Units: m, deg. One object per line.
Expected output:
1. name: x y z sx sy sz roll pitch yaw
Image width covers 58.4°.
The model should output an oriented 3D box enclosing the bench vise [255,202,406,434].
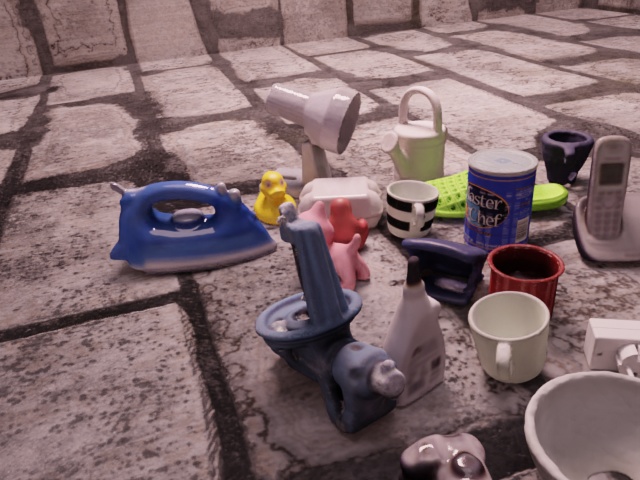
1. bench vise: 0.016 0.074 0.604 0.206 0.220 0.122 16 35 32

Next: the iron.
1. iron: -0.204 -0.036 0.914 0.258 0.141 0.118 -5 29 -2

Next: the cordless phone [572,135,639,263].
1. cordless phone: 0.451 -0.061 0.830 0.147 0.185 0.094 -4 29 1

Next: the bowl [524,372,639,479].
1. bowl: 0.262 0.197 0.500 0.167 0.075 0.167 -3 29 2

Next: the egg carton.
1. egg carton: 0.036 -0.064 1.009 0.150 0.069 0.107 -3 29 3

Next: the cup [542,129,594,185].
1. cup: 0.462 -0.147 1.080 0.091 0.095 0.118 4 30 15

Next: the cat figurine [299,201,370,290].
1. cat figurine: 0.008 0.003 0.841 0.127 0.118 0.067 15 34 31

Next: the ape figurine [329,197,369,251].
1. ape figurine: 0.037 -0.026 0.917 0.077 0.092 0.076 4 30 14

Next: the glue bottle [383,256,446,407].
1. glue bottle: 0.100 0.093 0.608 0.078 0.173 0.037 -22 34 -29

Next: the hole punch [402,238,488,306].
1. hole punch: 0.174 0.026 0.806 0.108 0.091 0.101 13 33 28

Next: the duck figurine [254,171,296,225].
1. duck figurine: -0.085 -0.086 1.048 0.078 0.086 0.104 -13 30 -15

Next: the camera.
1. camera: 0.079 0.225 0.446 0.137 0.101 0.143 -7 29 -4

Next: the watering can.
1. watering can: 0.188 -0.194 1.097 0.100 0.194 0.173 10 32 23

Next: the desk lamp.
1. desk lamp: -0.022 -0.192 1.100 0.202 0.214 0.118 7 31 20
